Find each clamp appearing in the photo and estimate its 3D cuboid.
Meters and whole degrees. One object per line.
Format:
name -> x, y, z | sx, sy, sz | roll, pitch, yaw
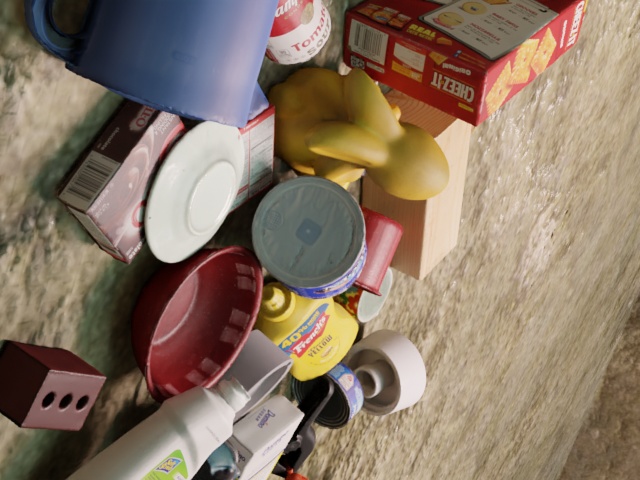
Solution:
clamp -> -0.033, 0.226, 1.271 | 0.120, 0.039, 0.171 | -20, 145, -8

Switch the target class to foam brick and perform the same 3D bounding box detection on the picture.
foam brick -> -0.220, 0.118, 0.853 | 0.053, 0.051, 0.078 | -64, 154, 1

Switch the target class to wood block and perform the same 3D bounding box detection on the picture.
wood block -> 0.109, -0.068, 1.231 | 0.090, 0.091, 0.206 | -41, 146, -38

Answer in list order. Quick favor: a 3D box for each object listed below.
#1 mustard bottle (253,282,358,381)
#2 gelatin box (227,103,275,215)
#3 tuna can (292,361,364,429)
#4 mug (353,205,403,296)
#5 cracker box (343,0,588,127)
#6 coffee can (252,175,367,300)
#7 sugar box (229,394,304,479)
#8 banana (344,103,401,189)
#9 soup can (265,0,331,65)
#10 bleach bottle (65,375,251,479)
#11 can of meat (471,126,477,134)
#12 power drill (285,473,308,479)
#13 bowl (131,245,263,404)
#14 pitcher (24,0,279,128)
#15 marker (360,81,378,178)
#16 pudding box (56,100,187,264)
mustard bottle -> -0.025, 0.090, 1.167 | 0.096, 0.058, 0.191 | -42, 151, -1
gelatin box -> -0.074, -0.075, 0.965 | 0.073, 0.030, 0.089 | -39, 145, -41
tuna can -> 0.010, 0.183, 1.286 | 0.033, 0.086, 0.086 | -37, 144, -43
mug -> 0.040, 0.008, 1.193 | 0.117, 0.093, 0.081 | 157, -44, -85
cracker box -> 0.150, -0.215, 1.091 | 0.213, 0.164, 0.072 | -39, 147, -39
coffee can -> -0.007, 0.001, 1.026 | 0.103, 0.103, 0.140 | -61, 173, -5
sugar box -> -0.087, 0.252, 1.175 | 0.093, 0.048, 0.176 | -31, 153, -48
banana -> 0.025, -0.056, 1.124 | 0.037, 0.069, 0.198 | -151, -102, -78
soup can -> -0.037, -0.197, 0.880 | 0.068, 0.069, 0.102 | -59, 154, -8
bleach bottle -> -0.164, 0.216, 0.953 | 0.250, 0.068, 0.102 | -39, 148, -10
can of meat -> 0.149, -0.151, 1.267 | 0.083, 0.057, 0.102 | -43, 148, -40
power drill -> -0.087, 0.358, 1.240 | 0.184, 0.057, 0.187 | -51, 172, 4
bowl -> -0.122, 0.069, 0.979 | 0.161, 0.055, 0.162 | -41, 146, -36
pitcher -> -0.088, -0.209, 0.730 | 0.149, 0.145, 0.243 | -10, 119, -73
marker -> 0.047, -0.119, 1.152 | 0.020, 0.020, 0.121 | -36, 143, -43
pudding box -> -0.147, -0.050, 0.846 | 0.113, 0.039, 0.090 | -54, 153, -16
